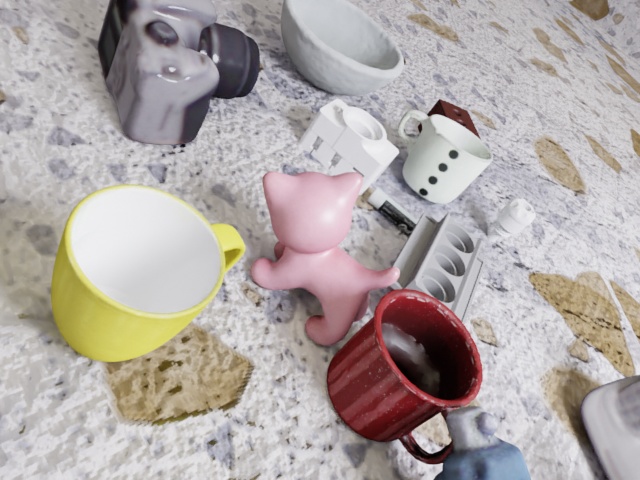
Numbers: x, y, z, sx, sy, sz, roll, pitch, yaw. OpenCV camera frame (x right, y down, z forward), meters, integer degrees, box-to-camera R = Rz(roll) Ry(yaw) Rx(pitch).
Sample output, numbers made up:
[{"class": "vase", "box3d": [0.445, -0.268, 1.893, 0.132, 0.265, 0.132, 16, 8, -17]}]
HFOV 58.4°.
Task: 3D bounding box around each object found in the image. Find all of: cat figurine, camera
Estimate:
[{"class": "cat figurine", "box3d": [0.004, 0.002, 0.443, 0.128, 0.117, 0.067, 42, 39, 4]}, {"class": "camera", "box3d": [-0.117, -0.167, 0.523, 0.137, 0.100, 0.143, 1, 53, -38]}]

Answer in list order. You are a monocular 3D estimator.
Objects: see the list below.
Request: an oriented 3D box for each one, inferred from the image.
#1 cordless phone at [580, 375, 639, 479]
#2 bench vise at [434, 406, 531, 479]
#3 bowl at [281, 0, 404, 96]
[{"class": "cordless phone", "box3d": [0.334, 0.168, 0.490, 0.094, 0.184, 0.147, 11, 47, -30]}, {"class": "bench vise", "box3d": [0.138, 0.182, 0.297, 0.207, 0.219, 0.122, 49, 40, 12]}, {"class": "bowl", "box3d": [0.016, -0.234, 0.710, 0.168, 0.074, 0.167, 21, 42, -21]}]
